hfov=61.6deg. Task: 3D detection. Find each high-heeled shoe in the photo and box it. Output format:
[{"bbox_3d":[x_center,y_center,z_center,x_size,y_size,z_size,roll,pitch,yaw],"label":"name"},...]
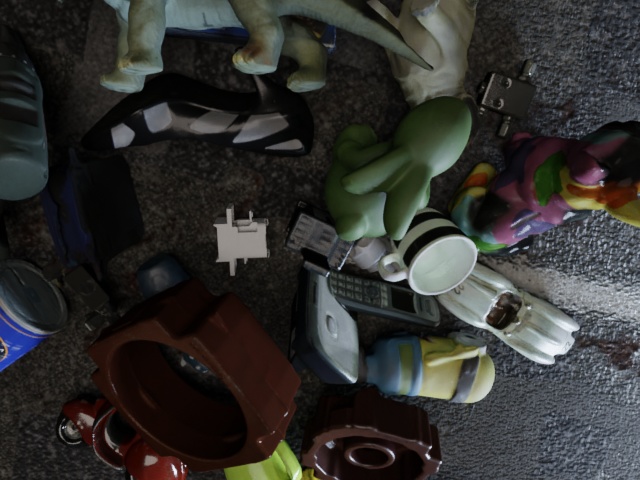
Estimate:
[{"bbox_3d":[-0.134,-0.118,0.615,0.249,0.086,0.145,-21,126,15],"label":"high-heeled shoe"}]

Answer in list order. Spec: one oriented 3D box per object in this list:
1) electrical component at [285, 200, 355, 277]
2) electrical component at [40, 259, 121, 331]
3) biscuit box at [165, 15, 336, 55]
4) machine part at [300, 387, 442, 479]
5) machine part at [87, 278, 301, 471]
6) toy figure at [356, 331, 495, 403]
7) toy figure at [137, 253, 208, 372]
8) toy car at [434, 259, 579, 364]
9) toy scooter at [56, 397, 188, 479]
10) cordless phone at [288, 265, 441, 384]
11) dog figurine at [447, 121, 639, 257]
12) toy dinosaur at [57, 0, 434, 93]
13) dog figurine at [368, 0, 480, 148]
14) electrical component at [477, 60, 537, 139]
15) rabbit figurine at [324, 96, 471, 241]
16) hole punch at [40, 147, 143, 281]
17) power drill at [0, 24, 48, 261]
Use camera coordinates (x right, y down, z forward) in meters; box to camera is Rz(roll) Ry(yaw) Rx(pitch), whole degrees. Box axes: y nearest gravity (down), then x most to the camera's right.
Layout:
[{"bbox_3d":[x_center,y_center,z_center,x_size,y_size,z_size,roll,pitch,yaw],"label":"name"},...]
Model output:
[{"bbox_3d":[-0.001,-0.002,0.614,0.075,0.119,0.047,24,102,-6],"label":"electrical component"},{"bbox_3d":[-0.285,0.065,0.647,0.045,0.078,0.102,-40,109,-17],"label":"electrical component"},{"bbox_3d":[-0.082,-0.244,0.579,0.203,0.063,0.059,5,102,-4],"label":"biscuit box"},{"bbox_3d":[0.063,0.258,0.680,0.179,0.056,0.179,5,131,5],"label":"machine part"},{"bbox_3d":[-0.138,0.152,0.597,0.201,0.087,0.201,-26,105,34],"label":"machine part"},{"bbox_3d":[0.128,0.160,0.679,0.180,0.082,0.089,-2,106,-5],"label":"toy figure"},{"bbox_3d":[-0.168,0.092,0.661,0.058,0.064,0.154,-37,112,-33],"label":"toy figure"},{"bbox_3d":[0.236,0.089,0.678,0.202,0.056,0.073,30,101,-9],"label":"toy car"},{"bbox_3d":[-0.234,0.236,0.687,0.184,0.075,0.135,33,99,-5],"label":"toy scooter"},{"bbox_3d":[0.057,0.102,0.630,0.184,0.147,0.088,11,131,-8],"label":"cordless phone"},{"bbox_3d":[0.240,-0.045,0.563,0.191,0.219,0.108,-43,98,7],"label":"dog figurine"},{"bbox_3d":[-0.099,-0.239,0.493,0.405,0.131,0.192,-2,96,-10],"label":"toy dinosaur"},{"bbox_3d":[0.141,-0.209,0.596,0.172,0.121,0.190,-47,131,-12],"label":"dog figurine"},{"bbox_3d":[0.216,-0.170,0.631,0.063,0.021,0.094,19,103,-6],"label":"electrical component"},{"bbox_3d":[0.075,-0.080,0.552,0.121,0.159,0.170,42,137,-5],"label":"rabbit figurine"},{"bbox_3d":[-0.271,-0.033,0.601,0.092,0.116,0.142,-4,104,7],"label":"hole punch"},{"bbox_3d":[-0.346,-0.092,0.569,0.086,0.232,0.207,15,122,-46],"label":"power drill"}]
